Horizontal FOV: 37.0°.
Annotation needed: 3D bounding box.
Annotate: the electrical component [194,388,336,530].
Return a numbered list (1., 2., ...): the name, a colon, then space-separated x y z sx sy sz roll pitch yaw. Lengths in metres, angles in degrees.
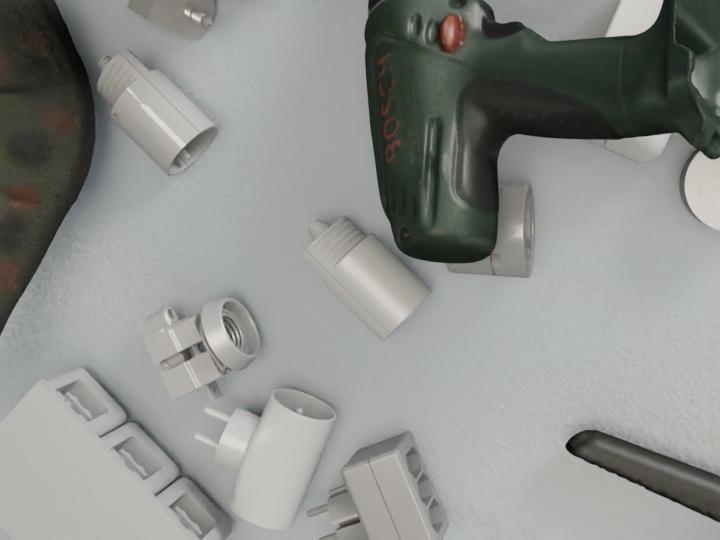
1. electrical component: -0.065 0.110 0.672 0.079 0.043 0.077 23 102 5

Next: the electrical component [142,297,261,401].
1. electrical component: -0.097 0.047 0.675 0.055 0.048 0.066 -27 89 21

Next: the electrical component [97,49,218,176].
1. electrical component: -0.132 -0.102 0.668 0.081 0.043 0.043 45 102 4

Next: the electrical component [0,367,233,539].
1. electrical component: -0.167 0.148 0.690 0.150 0.062 0.089 45 102 5

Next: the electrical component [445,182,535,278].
1. electrical component: 0.075 -0.023 0.628 0.047 0.055 0.055 0 95 16

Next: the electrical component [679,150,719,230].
1. electrical component: 0.218 -0.087 0.581 0.052 0.074 0.138 21 99 9

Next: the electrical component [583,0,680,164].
1. electrical component: 0.161 -0.110 0.601 0.059 0.054 0.095 24 100 9

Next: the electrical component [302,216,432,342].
1. electrical component: 0.000 0.000 0.650 0.081 0.043 0.043 44 102 5

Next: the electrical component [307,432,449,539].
1. electrical component: 0.005 0.147 0.661 0.077 0.047 0.065 -22 90 13
